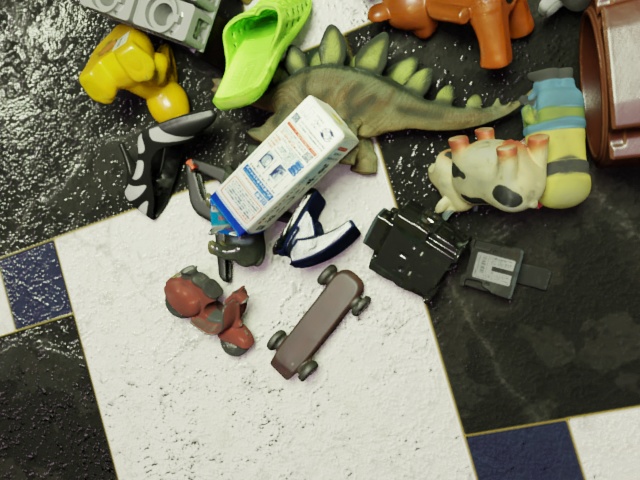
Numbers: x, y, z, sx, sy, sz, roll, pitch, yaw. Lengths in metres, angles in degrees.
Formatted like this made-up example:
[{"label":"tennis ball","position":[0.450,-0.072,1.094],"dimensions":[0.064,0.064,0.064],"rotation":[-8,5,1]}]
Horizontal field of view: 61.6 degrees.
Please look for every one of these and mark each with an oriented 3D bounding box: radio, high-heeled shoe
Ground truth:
[{"label":"radio","position":[-0.234,-0.362,0.861],"dimensions":[0.230,0.131,0.073],"rotation":[38,102,13]},{"label":"high-heeled shoe","position":[-0.239,-0.117,0.876],"dimensions":[0.249,0.086,0.145],"rotation":[-11,109,35]}]

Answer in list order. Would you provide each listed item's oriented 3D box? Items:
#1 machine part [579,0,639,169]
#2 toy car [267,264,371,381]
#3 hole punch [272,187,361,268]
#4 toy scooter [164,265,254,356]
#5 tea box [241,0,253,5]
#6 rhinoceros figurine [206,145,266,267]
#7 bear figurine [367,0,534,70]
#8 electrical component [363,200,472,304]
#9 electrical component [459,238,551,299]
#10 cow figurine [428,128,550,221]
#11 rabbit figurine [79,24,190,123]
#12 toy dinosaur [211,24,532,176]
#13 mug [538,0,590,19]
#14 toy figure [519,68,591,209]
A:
[{"label":"machine part","position":[0.368,-0.190,0.643],"dimensions":[0.087,0.201,0.201],"rotation":[-7,91,20]},{"label":"toy car","position":[-0.003,0.133,0.853],"dimensions":[0.089,0.053,0.202],"rotation":[39,99,16]},{"label":"hole punch","position":[-0.002,-0.002,0.810],"dimensions":[0.092,0.142,0.115],"rotation":[34,91,9]},{"label":"toy scooter","position":[-0.174,0.101,0.877],"dimensions":[0.184,0.075,0.135],"rotation":[38,135,8]},{"label":"tea box","position":[-0.151,-0.439,0.811],"dimensions":[0.068,0.169,0.098],"rotation":[-43,82,16]},{"label":"rhinoceros figurine","position":[-0.115,-0.053,0.835],"dimensions":[0.112,0.073,0.190],"rotation":[5,90,12]},{"label":"bear figurine","position":[0.178,-0.314,0.755],"dimensions":[0.196,0.120,0.131],"rotation":[6,139,42]},{"label":"electrical component","position":[0.133,0.012,0.781],"dimensions":[0.134,0.058,0.114],"rotation":[32,127,13]},{"label":"electrical component","position":[0.266,0.045,0.768],"dimensions":[0.119,0.047,0.074],"rotation":[19,99,17]},{"label":"cow figurine","position":[0.217,-0.081,0.720],"dimensions":[0.085,0.195,0.127],"rotation":[-17,110,-20]},{"label":"rabbit figurine","position":[-0.285,-0.256,0.883],"dimensions":[0.122,0.173,0.162],"rotation":[-32,39,16]},{"label":"toy dinosaur","position":[0.056,-0.202,0.794],"dimensions":[0.472,0.105,0.198],"rotation":[15,94,12]},{"label":"mug","position":[0.334,-0.330,0.697],"dimensions":[0.081,0.107,0.109],"rotation":[46,108,10]},{"label":"toy figure","position":[0.302,-0.130,0.692],"dimensions":[0.082,0.089,0.180],"rotation":[-1,95,23]}]
